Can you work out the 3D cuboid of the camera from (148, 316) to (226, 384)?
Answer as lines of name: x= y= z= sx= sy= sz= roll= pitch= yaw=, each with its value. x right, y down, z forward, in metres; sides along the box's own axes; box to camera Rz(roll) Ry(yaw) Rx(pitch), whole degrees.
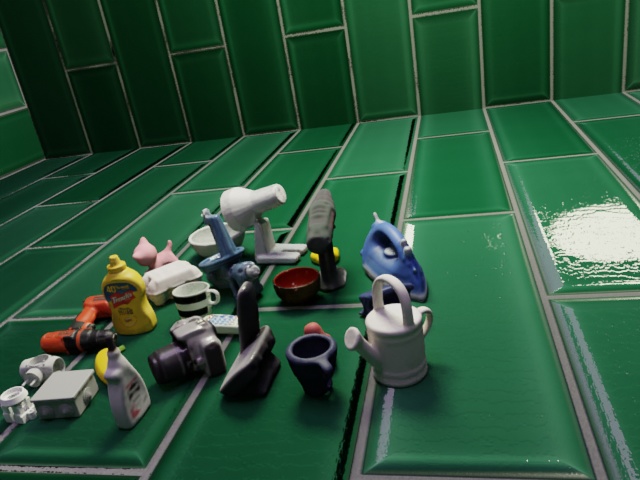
camera: x=-0.274 y=0.216 z=1.138 sx=0.137 sy=0.101 sz=0.142 roll=-21 pitch=25 yaw=-26

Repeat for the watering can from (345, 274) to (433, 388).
watering can: x=0.125 y=0.155 z=1.001 sx=0.100 sy=0.194 sz=0.173 roll=8 pitch=28 yaw=37

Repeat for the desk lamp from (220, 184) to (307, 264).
desk lamp: x=-0.156 y=-0.049 z=1.580 sx=0.202 sy=0.214 sz=0.118 roll=-1 pitch=24 yaw=20

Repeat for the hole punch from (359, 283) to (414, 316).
hole punch: x=0.138 y=0.123 z=1.207 sx=0.109 sy=0.091 sz=0.101 roll=-14 pitch=23 yaw=-11

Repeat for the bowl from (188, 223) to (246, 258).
bowl: x=-0.294 y=0.012 z=1.673 sx=0.167 sy=0.075 sz=0.167 roll=-8 pitch=22 yaw=4

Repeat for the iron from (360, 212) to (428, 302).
iron: x=0.179 y=0.031 z=1.345 sx=0.119 sy=0.141 sz=0.257 roll=-15 pitch=23 yaw=-14

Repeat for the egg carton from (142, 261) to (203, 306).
egg carton: x=-0.385 y=0.108 z=1.484 sx=0.151 sy=0.069 sz=0.107 roll=-24 pitch=26 yaw=-31

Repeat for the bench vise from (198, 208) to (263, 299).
bench vise: x=-0.216 y=0.030 z=1.406 sx=0.206 sy=0.220 sz=0.122 roll=4 pitch=26 yaw=30

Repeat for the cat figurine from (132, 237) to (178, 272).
cat figurine: x=-0.466 y=0.044 z=1.609 sx=0.128 sy=0.118 sz=0.067 roll=-25 pitch=27 yaw=-33

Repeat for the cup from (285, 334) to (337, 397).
cup: x=-0.003 y=0.231 z=1.001 sx=0.092 sy=0.095 sz=0.117 roll=-19 pitch=24 yaw=-21

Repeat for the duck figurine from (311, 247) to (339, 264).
duck figurine: x=0.009 y=0.013 z=1.532 sx=0.077 sy=0.086 sz=0.104 roll=-15 pitch=23 yaw=-13

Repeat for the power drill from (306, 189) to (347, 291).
power drill: x=0.013 y=0.005 z=1.388 sx=0.075 sy=0.209 sz=0.229 roll=-7 pitch=23 yaw=8

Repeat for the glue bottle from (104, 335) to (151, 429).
glue bottle: x=-0.349 y=0.243 z=1.009 sx=0.037 sy=0.173 sz=0.078 roll=-4 pitch=23 yaw=14

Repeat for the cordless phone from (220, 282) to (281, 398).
cordless phone: x=-0.142 y=0.182 z=1.055 sx=0.094 sy=0.185 sz=0.147 roll=-5 pitch=23 yaw=11

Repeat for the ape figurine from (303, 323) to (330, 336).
ape figurine: x=-0.007 y=0.197 z=1.088 sx=0.078 sy=0.092 sz=0.076 roll=-19 pitch=24 yaw=-23
